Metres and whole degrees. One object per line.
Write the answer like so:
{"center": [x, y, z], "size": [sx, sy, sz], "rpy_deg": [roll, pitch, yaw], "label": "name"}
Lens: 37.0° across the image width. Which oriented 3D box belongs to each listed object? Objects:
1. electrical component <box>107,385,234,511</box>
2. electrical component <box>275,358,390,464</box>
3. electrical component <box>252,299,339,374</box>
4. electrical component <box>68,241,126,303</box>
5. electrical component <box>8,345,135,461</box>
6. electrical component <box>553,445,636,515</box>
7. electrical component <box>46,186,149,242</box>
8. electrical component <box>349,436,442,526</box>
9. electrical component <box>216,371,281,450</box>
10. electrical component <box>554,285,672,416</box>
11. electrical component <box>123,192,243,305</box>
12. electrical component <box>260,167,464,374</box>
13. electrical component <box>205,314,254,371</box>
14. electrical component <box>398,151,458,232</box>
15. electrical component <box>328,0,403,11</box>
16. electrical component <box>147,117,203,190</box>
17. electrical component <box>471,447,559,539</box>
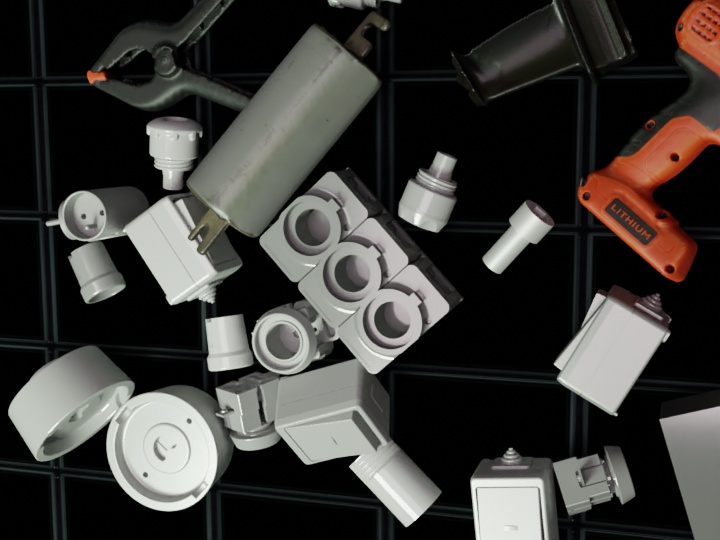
{"center": [-0.166, 0.156, 0.973], "size": [0.108, 0.060, 0.108], "rpy_deg": [2, 99, 17], "label": "electrical component"}
{"center": [-0.029, 0.125, 0.913], "size": [0.096, 0.061, 0.061], "rpy_deg": [-17, 132, 19], "label": "electrical component"}
{"center": [-0.059, 0.058, 0.928], "size": [0.078, 0.057, 0.058], "rpy_deg": [-15, 93, 18], "label": "electrical component"}
{"center": [-0.242, 0.002, 0.986], "size": [0.040, 0.040, 0.046], "rpy_deg": [-29, 83, 19], "label": "electrical component"}
{"center": [-0.266, 0.115, 0.976], "size": [0.060, 0.108, 0.108], "rpy_deg": [47, 108, 12], "label": "electrical component"}
{"center": [0.189, 0.170, 0.869], "size": [0.055, 0.066, 0.048], "rpy_deg": [-17, 66, 7], "label": "electrical component"}
{"center": [-0.240, -0.048, 0.957], "size": [0.079, 0.077, 0.044], "rpy_deg": [-9, 94, 19], "label": "electrical component"}
{"center": [0.027, 0.176, 0.926], "size": [0.081, 0.043, 0.043], "rpy_deg": [46, 108, 6], "label": "electrical component"}
{"center": [-0.095, 0.126, 0.950], "size": [0.048, 0.066, 0.055], "rpy_deg": [7, 111, 51], "label": "electrical component"}
{"center": [0.200, 0.054, 0.845], "size": [0.061, 0.062, 0.096], "rpy_deg": [32, 106, 10], "label": "electrical component"}
{"center": [-0.147, -0.017, 0.941], "size": [0.061, 0.062, 0.096], "rpy_deg": [-34, 87, 18], "label": "electrical component"}
{"center": [0.000, 0.000, 0.899], "size": [0.089, 0.062, 0.150], "rpy_deg": [-42, 85, 18], "label": "electrical component"}
{"center": [-0.118, 0.064, 0.956], "size": [0.040, 0.040, 0.046], "rpy_deg": [-8, 90, 18], "label": "electrical component"}
{"center": [0.060, -0.066, 0.881], "size": [0.043, 0.043, 0.062], "rpy_deg": [25, 103, 12], "label": "electrical component"}
{"center": [0.006, -0.232, 0.873], "size": [0.062, 0.048, 0.048], "rpy_deg": [15, 102, 8], "label": "electrical component"}
{"center": [-0.163, -0.102, 0.944], "size": [0.048, 0.048, 0.062], "rpy_deg": [10, 108, 15], "label": "electrical component"}
{"center": [0.128, 0.196, 0.888], "size": [0.062, 0.061, 0.096], "rpy_deg": [-4, 97, 18], "label": "electrical component"}
